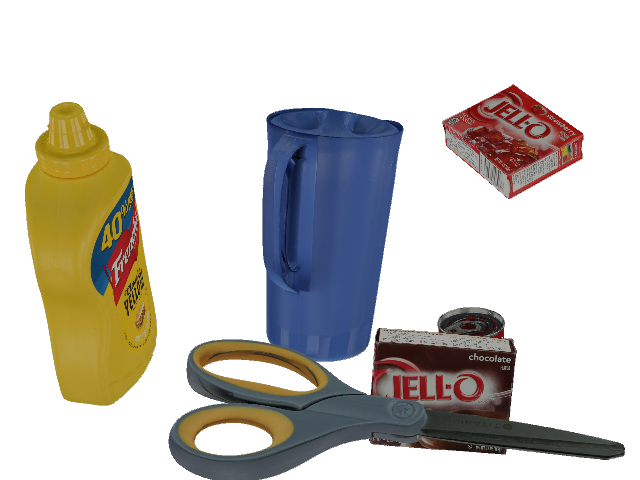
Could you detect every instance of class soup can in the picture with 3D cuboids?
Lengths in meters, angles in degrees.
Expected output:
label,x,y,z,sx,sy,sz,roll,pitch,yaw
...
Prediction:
label,x,y,z,sx,sy,sz,roll,pitch,yaw
soup can,0.156,0.129,1.104,0.068,0.102,0.068,-3,22,1

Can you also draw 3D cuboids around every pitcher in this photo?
label,x,y,z,sx,sy,sz,roll,pitch,yaw
pitcher,0.000,-0.005,1.061,0.149,0.243,0.145,-1,18,-15

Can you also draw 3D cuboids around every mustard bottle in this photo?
label,x,y,z,sx,sy,sz,roll,pitch,yaw
mustard bottle,-0.140,0.003,0.647,0.058,0.192,0.096,7,39,10

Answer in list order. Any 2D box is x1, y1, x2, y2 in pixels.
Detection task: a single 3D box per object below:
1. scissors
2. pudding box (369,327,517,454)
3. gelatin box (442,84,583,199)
label,x,y,z,sx,sy,sz,roll,pitch,yaw
scissors,0.022,0.088,0.465,0.202,0.016,0.096,15,34,22
pudding box,0.097,0.121,0.860,0.113,0.090,0.039,3,18,3
gelatin box,0.151,-0.081,0.847,0.073,0.030,0.089,-28,46,-15
